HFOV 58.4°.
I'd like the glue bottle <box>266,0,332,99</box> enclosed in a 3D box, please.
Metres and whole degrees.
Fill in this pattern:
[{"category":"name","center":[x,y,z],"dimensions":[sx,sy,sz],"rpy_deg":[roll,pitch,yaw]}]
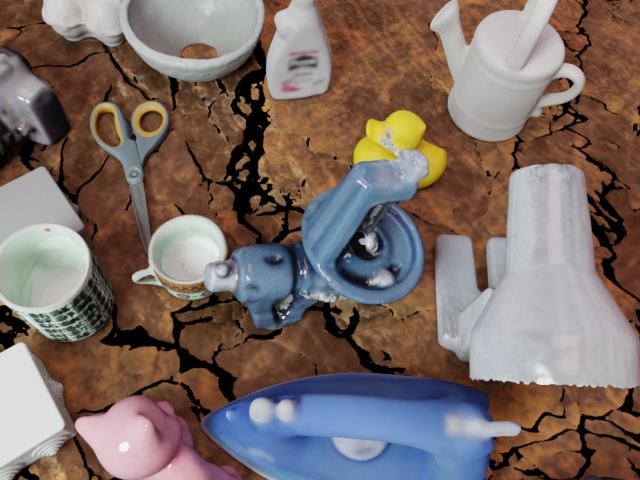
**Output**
[{"category":"glue bottle","center":[-0.021,-0.227,0.634],"dimensions":[0.078,0.173,0.037],"rpy_deg":[-14,65,-11]}]

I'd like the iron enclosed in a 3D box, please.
[{"category":"iron","center":[0.025,0.153,0.465],"dimensions":[0.258,0.141,0.118],"rpy_deg":[6,63,-2]}]

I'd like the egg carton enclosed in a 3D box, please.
[{"category":"egg carton","center":[-0.274,-0.312,0.712],"dimensions":[0.107,0.069,0.150],"rpy_deg":[6,63,-2]}]

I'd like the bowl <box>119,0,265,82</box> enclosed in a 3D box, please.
[{"category":"bowl","center":[-0.148,-0.248,0.688],"dimensions":[0.167,0.075,0.167],"rpy_deg":[2,63,-4]}]

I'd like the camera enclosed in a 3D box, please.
[{"category":"camera","center":[-0.366,-0.137,0.598],"dimensions":[0.143,0.101,0.137],"rpy_deg":[27,64,9]}]

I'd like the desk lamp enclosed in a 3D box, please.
[{"category":"desk lamp","center":[0.170,0.046,0.491],"dimensions":[0.118,0.213,0.203],"rpy_deg":[3,63,-3]}]

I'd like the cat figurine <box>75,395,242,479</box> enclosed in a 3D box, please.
[{"category":"cat figurine","center":[-0.125,0.173,0.455],"dimensions":[0.127,0.118,0.067],"rpy_deg":[36,66,13]}]

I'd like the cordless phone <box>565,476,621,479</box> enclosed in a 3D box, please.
[{"category":"cordless phone","center":[0.200,0.227,0.419],"dimensions":[0.148,0.185,0.094],"rpy_deg":[-16,66,-12]}]

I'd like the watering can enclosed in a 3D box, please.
[{"category":"watering can","center":[0.207,-0.207,0.632],"dimensions":[0.173,0.194,0.101],"rpy_deg":[4,63,-3]}]

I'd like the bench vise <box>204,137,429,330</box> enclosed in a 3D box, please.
[{"category":"bench vise","center":[0.011,0.011,0.491],"dimensions":[0.208,0.220,0.121],"rpy_deg":[-29,69,-18]}]

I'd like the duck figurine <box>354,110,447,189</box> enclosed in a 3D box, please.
[{"category":"duck figurine","center":[0.093,-0.105,0.632],"dimensions":[0.104,0.086,0.077],"rpy_deg":[12,63,1]}]
